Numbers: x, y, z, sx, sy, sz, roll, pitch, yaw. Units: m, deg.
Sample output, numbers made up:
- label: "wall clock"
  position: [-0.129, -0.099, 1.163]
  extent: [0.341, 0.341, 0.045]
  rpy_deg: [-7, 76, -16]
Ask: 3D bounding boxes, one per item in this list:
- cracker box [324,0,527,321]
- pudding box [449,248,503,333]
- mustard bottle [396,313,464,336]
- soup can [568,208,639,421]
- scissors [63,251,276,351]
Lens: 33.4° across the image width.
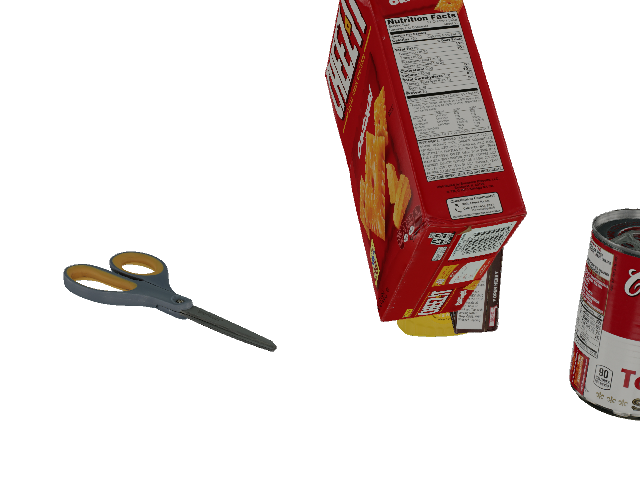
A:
- label: "cracker box"
  position: [0.061, -0.072, 0.736]
  extent: [0.072, 0.214, 0.164]
  rpy_deg: [-8, -23, -11]
- label: "pudding box"
  position: [0.126, 0.014, 0.900]
  extent: [0.039, 0.090, 0.113]
  rpy_deg: [-1, 24, -2]
- label: "mustard bottle"
  position: [0.144, 0.018, 1.281]
  extent: [0.096, 0.192, 0.058]
  rpy_deg: [-1, 14, -11]
- label: "soup can"
  position: [0.180, 0.041, 0.602]
  extent: [0.068, 0.102, 0.068]
  rpy_deg: [2, 23, -1]
- label: "scissors"
  position: [-0.115, 0.046, 0.884]
  extent: [0.202, 0.016, 0.096]
  rpy_deg: [13, 24, 15]
